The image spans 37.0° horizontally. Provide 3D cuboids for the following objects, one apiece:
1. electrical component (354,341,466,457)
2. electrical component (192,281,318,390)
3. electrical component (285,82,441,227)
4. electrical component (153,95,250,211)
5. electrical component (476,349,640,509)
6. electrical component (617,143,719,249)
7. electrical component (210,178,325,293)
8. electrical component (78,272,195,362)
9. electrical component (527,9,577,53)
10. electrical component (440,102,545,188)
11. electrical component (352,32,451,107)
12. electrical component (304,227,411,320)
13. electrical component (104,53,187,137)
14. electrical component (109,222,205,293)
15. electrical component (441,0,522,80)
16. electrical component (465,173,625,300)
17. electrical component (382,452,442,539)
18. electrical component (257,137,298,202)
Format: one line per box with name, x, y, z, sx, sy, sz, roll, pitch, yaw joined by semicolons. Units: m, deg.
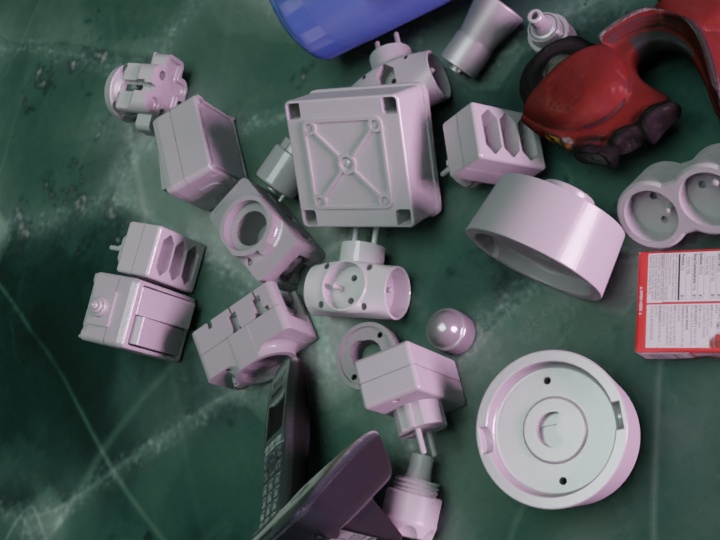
electrical component;0.043;0.102;0.801;0.047;0.083;0.075;-24;65;23
electrical component;-0.088;0.060;0.910;0.089;0.050;0.055;-34;61;18
electrical component;0.003;-0.092;0.872;0.109;0.056;0.108;2;109;31
electrical component;-0.150;-0.110;0.990;0.061;0.062;0.096;-26;64;22
electrical component;0.143;0.114;0.753;0.108;0.060;0.108;-9;72;28
electrical component;0.252;-0.063;0.740;0.138;0.074;0.052;-18;104;44
electrical component;-0.083;-0.031;0.931;0.050;0.056;0.089;-47;58;11
electrical component;-0.198;0.042;0.952;0.061;0.096;0.061;8;80;32
electrical component;0.147;-0.184;0.838;0.035;0.061;0.035;-9;71;28
electrical component;0.094;-0.089;0.844;0.077;0.066;0.047;-34;57;52
electrical component;0.030;-0.165;0.912;0.077;0.043;0.079;-22;66;24
electrical component;0.000;0.000;0.880;0.077;0.044;0.079;1;77;31
electrical component;-0.210;-0.171;1.047;0.057;0.058;0.078;9;80;29
electrical component;-0.195;-0.014;0.986;0.077;0.066;0.047;9;80;32
electrical component;0.097;-0.190;0.882;0.044;0.044;0.065;42;103;32
electrical component;0.138;-0.030;0.774;0.108;0.108;0.060;24;82;33
electrical component;0.041;0.169;0.807;0.043;0.043;0.062;7;78;32
electrical component;-0.057;-0.099;0.945;0.040;0.040;0.078;38;96;33
